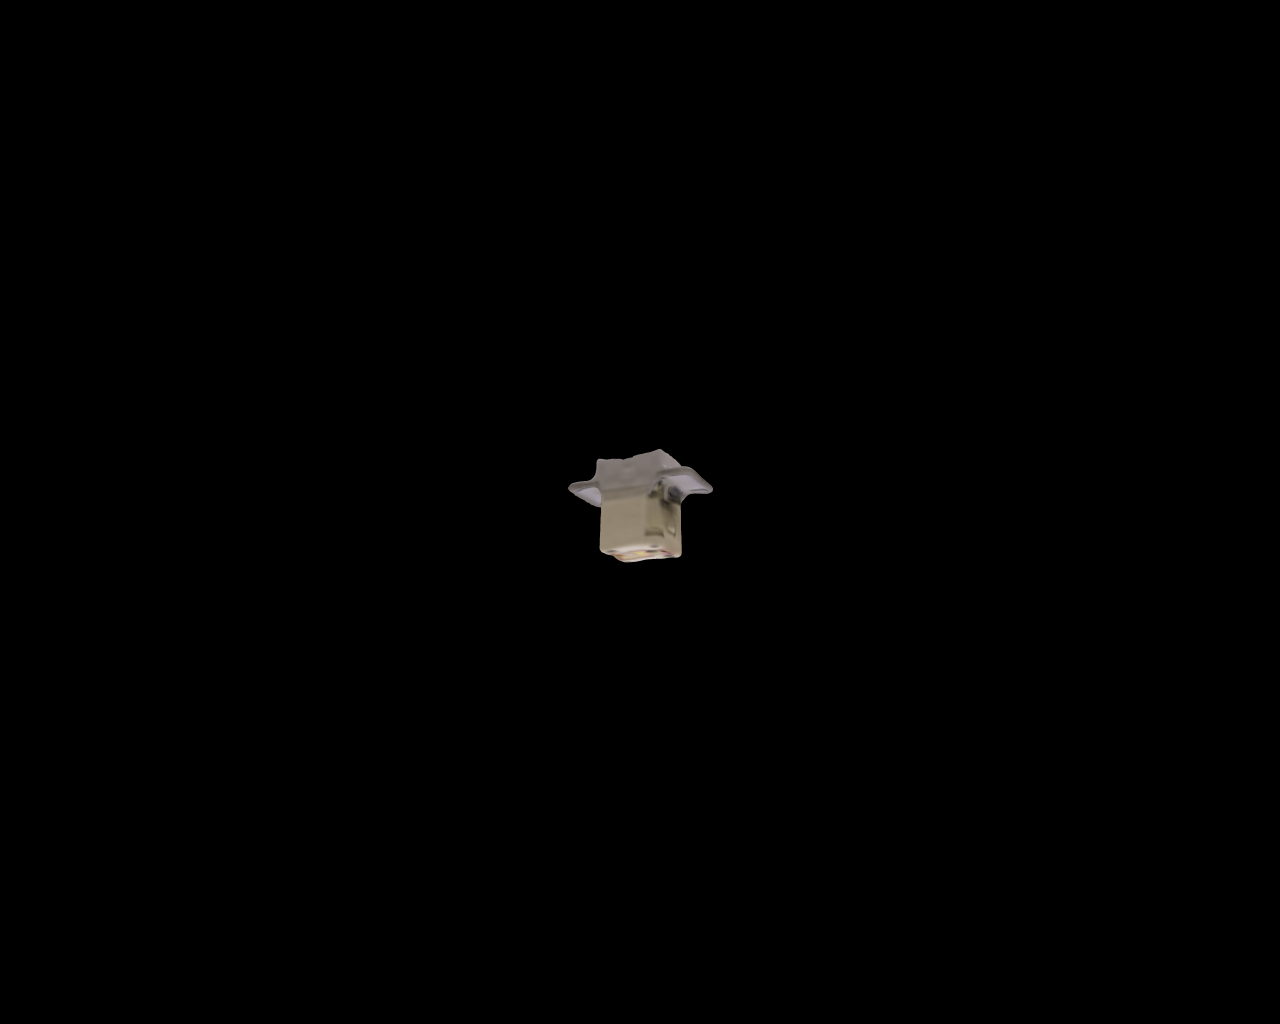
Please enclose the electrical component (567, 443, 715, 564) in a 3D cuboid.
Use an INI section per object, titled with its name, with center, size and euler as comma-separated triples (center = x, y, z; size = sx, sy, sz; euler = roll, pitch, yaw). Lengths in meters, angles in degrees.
[electrical component]
center = 0.001, -0.003, 0.650
size = 0.081, 0.064, 0.042
euler = -8, -19, 24
